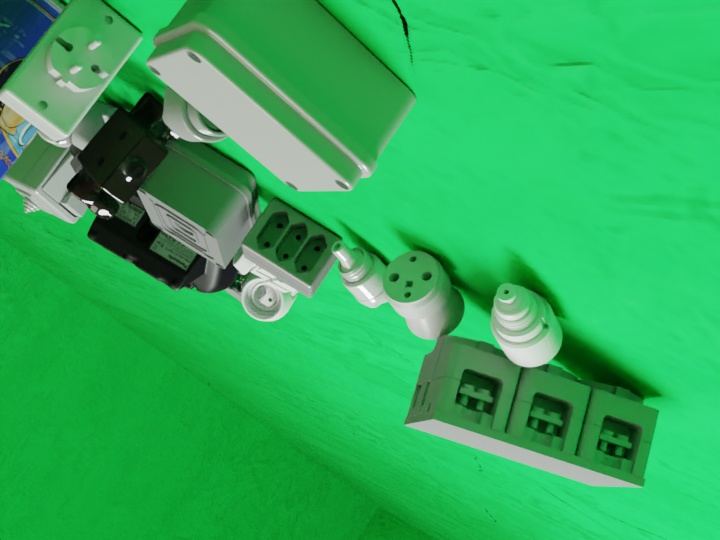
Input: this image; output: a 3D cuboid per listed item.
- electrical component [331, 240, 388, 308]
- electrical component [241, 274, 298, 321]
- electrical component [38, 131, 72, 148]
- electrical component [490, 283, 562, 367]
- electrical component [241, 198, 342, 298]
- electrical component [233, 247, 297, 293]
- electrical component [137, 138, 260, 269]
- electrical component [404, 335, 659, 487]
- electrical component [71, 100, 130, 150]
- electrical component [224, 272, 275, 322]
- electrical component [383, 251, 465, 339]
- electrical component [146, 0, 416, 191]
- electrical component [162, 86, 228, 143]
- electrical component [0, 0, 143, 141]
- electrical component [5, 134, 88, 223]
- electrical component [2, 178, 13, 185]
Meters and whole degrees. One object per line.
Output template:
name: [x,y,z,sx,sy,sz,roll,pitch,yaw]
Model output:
electrical component: [0.000,0.000,0.817,0.035,0.035,0.061,17,157,49]
electrical component: [-0.082,0.020,1.003,0.048,0.066,0.055,32,-160,5]
electrical component: [-0.261,-0.129,0.930,0.040,0.040,0.078,34,178,-4]
electrical component: [0.102,0.031,0.678,0.040,0.040,0.078,25,164,32]
electrical component: [-0.055,-0.013,0.870,0.066,0.047,0.076,32,167,5]
electrical component: [-0.077,-0.010,0.938,0.055,0.048,0.066,29,168,-16]
electrical component: [-0.127,-0.055,0.866,0.078,0.057,0.113,32,167,5]
electrical component: [0.118,0.099,0.749,0.150,0.061,0.089,19,167,-7]
electrical component: [-0.190,-0.105,0.862,0.077,0.044,0.079,32,166,5]
electrical component: [-0.103,0.014,1.088,0.081,0.042,0.064,38,164,-23]
electrical component: [0.044,0.017,0.752,0.045,0.045,0.055,24,164,34]
electrical component: [-0.040,-0.093,0.531,0.113,0.057,0.078,39,165,-25]
electrical component: [-0.091,-0.099,0.657,0.043,0.043,0.062,42,162,-34]
electrical component: [-0.175,-0.128,0.662,0.047,0.083,0.076,39,166,-22]
electrical component: [-0.281,-0.090,1.013,0.061,0.096,0.061,23,164,36]
electrical component: [-0.337,-0.135,1.028,0.044,0.077,0.079,19,160,48]
